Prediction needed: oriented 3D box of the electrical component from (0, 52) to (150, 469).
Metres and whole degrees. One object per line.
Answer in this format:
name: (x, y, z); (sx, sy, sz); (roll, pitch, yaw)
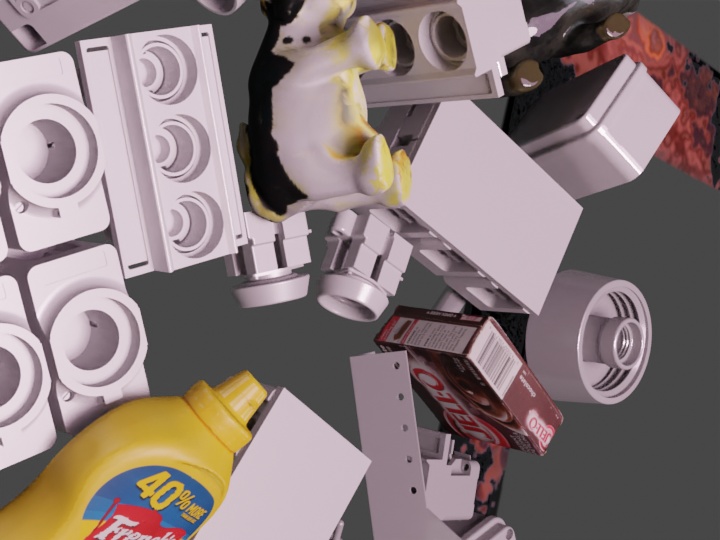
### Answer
electrical component: (-0.177, -0.005, 0.528); (0.105, 0.060, 0.186); (-21, 108, -38)

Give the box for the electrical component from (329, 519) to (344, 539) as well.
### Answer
electrical component: (-0.028, 0.193, 0.681); (0.077, 0.043, 0.079); (-7, 121, -41)

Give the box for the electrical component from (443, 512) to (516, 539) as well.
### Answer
electrical component: (0.060, 0.229, 0.763); (0.113, 0.057, 0.078); (-27, 111, -36)

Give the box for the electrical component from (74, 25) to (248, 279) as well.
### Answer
electrical component: (-0.111, -0.065, 0.578); (0.079, 0.063, 0.121); (-19, 106, -39)

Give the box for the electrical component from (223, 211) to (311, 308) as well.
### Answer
electrical component: (-0.057, -0.008, 0.644); (0.066, 0.048, 0.055); (-13, 95, -40)

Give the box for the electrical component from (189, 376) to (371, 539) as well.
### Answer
electrical component: (-0.074, 0.150, 0.633); (0.089, 0.062, 0.150); (45, 66, -35)

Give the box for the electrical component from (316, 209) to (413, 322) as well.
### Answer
electrical component: (0.000, 0.000, 0.695); (0.066, 0.048, 0.055); (35, 64, -38)

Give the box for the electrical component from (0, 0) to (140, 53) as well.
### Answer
electrical component: (-0.144, -0.173, 0.503); (0.108, 0.109, 0.056); (52, 37, -32)

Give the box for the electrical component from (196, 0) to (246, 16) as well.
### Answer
electrical component: (-0.063, -0.189, 0.621); (0.081, 0.043, 0.043); (-50, 124, -26)

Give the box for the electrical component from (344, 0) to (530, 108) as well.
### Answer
electrical component: (0.038, -0.145, 0.663); (0.063, 0.121, 0.078); (-32, 115, -38)

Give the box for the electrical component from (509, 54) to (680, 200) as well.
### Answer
electrical component: (0.163, -0.099, 0.779); (0.057, 0.113, 0.078); (44, 65, -14)

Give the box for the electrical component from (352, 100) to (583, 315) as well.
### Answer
electrical component: (0.071, -0.045, 0.733); (0.150, 0.062, 0.089); (37, 69, -32)

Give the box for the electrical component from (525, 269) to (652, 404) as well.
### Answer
electrical component: (0.189, 0.055, 0.856); (0.108, 0.060, 0.108); (-5, 97, -41)

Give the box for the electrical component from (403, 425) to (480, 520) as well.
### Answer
electrical component: (0.049, 0.152, 0.756); (0.064, 0.042, 0.081); (11, 88, -43)
